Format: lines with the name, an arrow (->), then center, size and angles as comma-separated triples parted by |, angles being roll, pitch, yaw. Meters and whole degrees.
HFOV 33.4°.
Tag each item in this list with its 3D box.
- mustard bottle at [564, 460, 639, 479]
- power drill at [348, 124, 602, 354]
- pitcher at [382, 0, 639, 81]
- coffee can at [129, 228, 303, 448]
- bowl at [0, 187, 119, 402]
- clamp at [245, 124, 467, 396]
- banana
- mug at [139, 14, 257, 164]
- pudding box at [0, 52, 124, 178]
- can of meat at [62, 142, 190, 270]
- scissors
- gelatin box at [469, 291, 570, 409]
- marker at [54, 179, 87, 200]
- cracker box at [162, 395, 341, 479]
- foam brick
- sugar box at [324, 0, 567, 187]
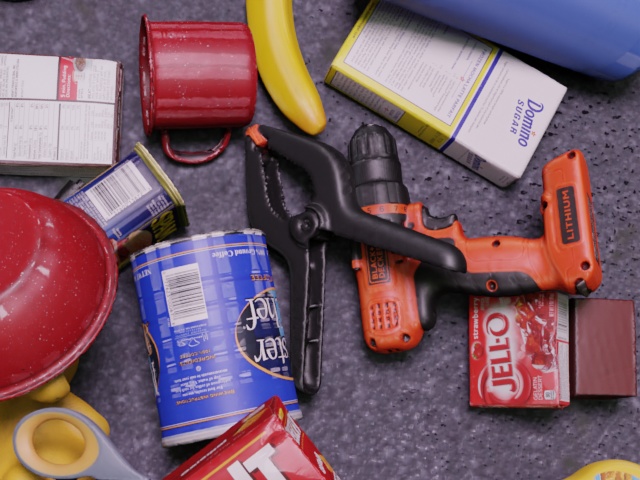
mustard bottle -> 0.213, 0.219, 0.814 | 0.191, 0.058, 0.096 | -9, 78, -9
power drill -> 0.111, -0.014, 0.812 | 0.188, 0.057, 0.184 | -10, 76, 20
pitcher -> 0.153, -0.218, 0.840 | 0.242, 0.145, 0.149 | 18, 65, -22
coffee can -> -0.076, 0.072, 0.778 | 0.102, 0.103, 0.140 | -10, 81, -10
bowl -> -0.213, 0.021, 0.677 | 0.162, 0.055, 0.162 | -4, 55, 5
clamp -> -0.005, 0.001, 0.810 | 0.165, 0.036, 0.210 | -47, 62, 18
banana -> -0.028, -0.179, 0.856 | 0.070, 0.037, 0.198 | -4, 83, 35
mug -> -0.095, -0.115, 0.825 | 0.081, 0.093, 0.117 | -3, 111, -14
pudding box -> -0.210, -0.096, 0.824 | 0.113, 0.039, 0.090 | 2, 80, -6
can of meat -> -0.148, -0.017, 0.786 | 0.084, 0.102, 0.057 | -36, 83, -10
scissors -> -0.102, 0.138, 0.646 | 0.201, 0.016, 0.096 | -12, 78, 0
gelatin box -> 0.153, 0.086, 0.826 | 0.073, 0.030, 0.089 | -5, 77, 32
marker -> -0.222, -0.001, 0.814 | 0.020, 0.020, 0.121 | 42, 77, 1
cracker box -> -0.029, 0.237, 0.687 | 0.164, 0.072, 0.213 | -37, 93, -1
foam brick -> 0.215, 0.086, 0.842 | 0.051, 0.053, 0.078 | 3, 79, -7
sugar box -> 0.102, -0.126, 0.871 | 0.176, 0.048, 0.093 | 32, 75, -4
